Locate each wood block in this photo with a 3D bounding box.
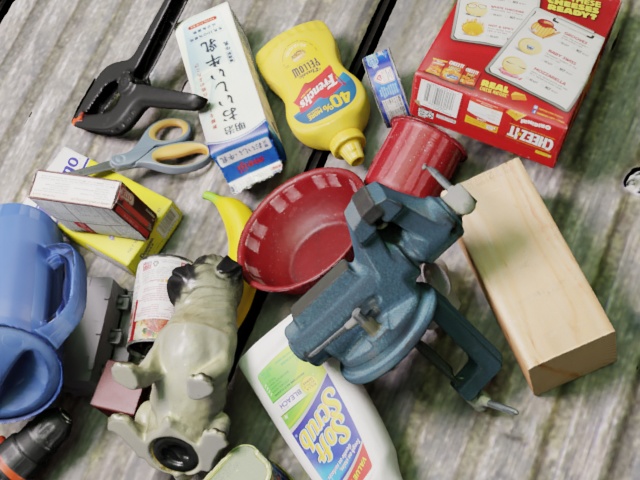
[{"bbox_3d":[0.205,0.035,1.057,0.090,0.090,0.206,-25,61,4],"label":"wood block"}]

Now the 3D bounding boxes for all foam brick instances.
[{"bbox_3d":[-0.193,0.165,1.112,0.051,0.078,0.053,9,67,20],"label":"foam brick"}]

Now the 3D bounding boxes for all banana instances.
[{"bbox_3d":[-0.097,0.031,1.176,0.070,0.037,0.198,-13,61,23],"label":"banana"}]

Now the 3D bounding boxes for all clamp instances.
[{"bbox_3d":[-0.217,-0.194,1.269,0.210,0.036,0.164,-22,63,34],"label":"clamp"}]

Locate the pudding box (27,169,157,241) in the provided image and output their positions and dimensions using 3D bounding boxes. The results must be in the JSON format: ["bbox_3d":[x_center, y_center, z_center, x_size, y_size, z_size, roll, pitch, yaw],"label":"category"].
[{"bbox_3d":[-0.247,-0.038,1.165,0.114,0.090,0.039,7,69,21],"label":"pudding box"}]

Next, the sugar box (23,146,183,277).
[{"bbox_3d":[-0.256,-0.035,1.244,0.176,0.048,0.093,26,74,23],"label":"sugar box"}]

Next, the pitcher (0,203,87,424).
[{"bbox_3d":[-0.324,0.062,1.130,0.149,0.145,0.243,5,35,-12],"label":"pitcher"}]

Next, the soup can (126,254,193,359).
[{"bbox_3d":[-0.170,0.074,1.155,0.068,0.068,0.102,-3,63,14],"label":"soup can"}]

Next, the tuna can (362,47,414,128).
[{"bbox_3d":[0.077,-0.170,1.195,0.034,0.086,0.086,-19,61,7],"label":"tuna can"}]

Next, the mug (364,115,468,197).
[{"bbox_3d":[0.092,-0.076,1.152,0.117,0.093,0.081,13,71,54],"label":"mug"}]

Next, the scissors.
[{"bbox_3d":[-0.229,-0.105,1.252,0.201,0.016,0.096,-4,49,-9],"label":"scissors"}]

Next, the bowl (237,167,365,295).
[{"bbox_3d":[-0.007,0.001,1.129,0.162,0.055,0.162,-22,43,22],"label":"bowl"}]

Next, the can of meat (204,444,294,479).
[{"bbox_3d":[-0.079,0.252,1.034,0.057,0.084,0.102,39,80,27],"label":"can of meat"}]

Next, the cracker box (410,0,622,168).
[{"bbox_3d":[0.209,-0.193,1.136,0.164,0.072,0.213,22,54,12],"label":"cracker box"}]

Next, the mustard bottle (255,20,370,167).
[{"bbox_3d":[0.003,-0.160,1.227,0.096,0.058,0.192,-28,61,0],"label":"mustard bottle"}]

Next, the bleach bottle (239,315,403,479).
[{"bbox_3d":[0.026,0.192,1.036,0.103,0.068,0.251,-41,69,11],"label":"bleach bottle"}]

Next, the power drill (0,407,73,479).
[{"bbox_3d":[-0.371,0.199,1.144,0.184,0.057,0.188,-43,63,1],"label":"power drill"}]

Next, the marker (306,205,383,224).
[{"bbox_3d":[0.017,-0.033,1.183,0.121,0.020,0.020,7,67,19],"label":"marker"}]
